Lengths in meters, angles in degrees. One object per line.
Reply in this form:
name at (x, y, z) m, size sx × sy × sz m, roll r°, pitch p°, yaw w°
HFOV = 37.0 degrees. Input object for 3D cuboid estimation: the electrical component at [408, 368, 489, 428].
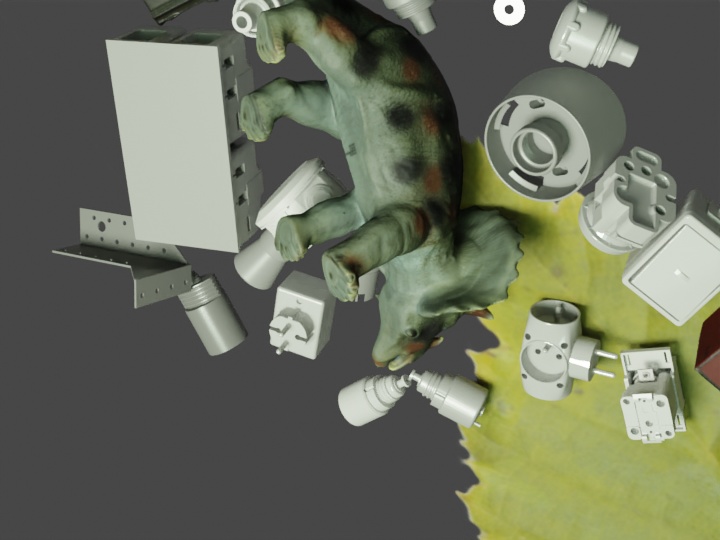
electrical component at (0.082, 0.114, 0.990) m, size 0.078 × 0.040 × 0.040 m, roll 27°, pitch 123°, yaw 8°

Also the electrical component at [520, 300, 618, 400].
electrical component at (0.181, 0.073, 0.922) m, size 0.079 × 0.044 × 0.077 m, roll 13°, pitch 121°, yaw 23°

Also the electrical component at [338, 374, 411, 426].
electrical component at (0.015, 0.119, 1.021) m, size 0.078 × 0.040 × 0.040 m, roll -30°, pitch 102°, yaw 32°

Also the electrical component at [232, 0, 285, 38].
electrical component at (-0.083, -0.209, 0.876) m, size 0.048 × 0.062 × 0.048 m, roll 10°, pitch 119°, yaw 18°

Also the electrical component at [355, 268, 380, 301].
electrical component at (0.000, 0.000, 0.967) m, size 0.040 × 0.040 × 0.046 m, roll 18°, pitch 128°, yaw 13°

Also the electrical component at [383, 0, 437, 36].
electrical component at (0.039, -0.213, 0.835) m, size 0.048 × 0.048 × 0.062 m, roll -16°, pitch 116°, yaw 29°

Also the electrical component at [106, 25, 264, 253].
electrical component at (-0.150, -0.117, 0.954) m, size 0.105 × 0.060 × 0.186 m, roll 8°, pitch 119°, yaw 19°

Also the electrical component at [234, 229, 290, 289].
electrical component at (-0.080, -0.019, 0.989) m, size 0.044 × 0.044 × 0.065 m, roll 43°, pitch 119°, yaw -3°

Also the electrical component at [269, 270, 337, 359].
electrical component at (-0.059, 0.050, 0.994) m, size 0.047 × 0.076 × 0.065 m, roll 18°, pitch 122°, yaw 13°

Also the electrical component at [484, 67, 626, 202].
electrical component at (0.151, -0.105, 0.847) m, size 0.099 × 0.064 × 0.099 m, roll 20°, pitch 129°, yaw 27°

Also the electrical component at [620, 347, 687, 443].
electrical component at (0.246, 0.108, 0.905) m, size 0.042 × 0.063 × 0.081 m, roll -8°, pitch 112°, yaw 25°

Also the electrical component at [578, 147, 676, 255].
electrical component at (0.207, -0.048, 0.836) m, size 0.058 × 0.078 × 0.057 m, roll 20°, pitch 145°, yaw -10°

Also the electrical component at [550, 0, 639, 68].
electrical component at (0.176, -0.170, 0.800) m, size 0.062 × 0.048 × 0.048 m, roll 23°, pitch 123°, yaw 3°

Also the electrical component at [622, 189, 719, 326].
electrical component at (0.259, -0.012, 0.837) m, size 0.062 × 0.061 × 0.096 m, roll 38°, pitch 124°, yaw 0°

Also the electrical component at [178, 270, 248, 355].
electrical component at (-0.146, 0.037, 1.044) m, size 0.043 × 0.043 × 0.081 m, roll -18°, pitch 107°, yaw 29°

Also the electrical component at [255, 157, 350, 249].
electrical component at (-0.048, -0.055, 0.933) m, size 0.051 × 0.080 × 0.080 m, roll 43°, pitch 124°, yaw -9°
